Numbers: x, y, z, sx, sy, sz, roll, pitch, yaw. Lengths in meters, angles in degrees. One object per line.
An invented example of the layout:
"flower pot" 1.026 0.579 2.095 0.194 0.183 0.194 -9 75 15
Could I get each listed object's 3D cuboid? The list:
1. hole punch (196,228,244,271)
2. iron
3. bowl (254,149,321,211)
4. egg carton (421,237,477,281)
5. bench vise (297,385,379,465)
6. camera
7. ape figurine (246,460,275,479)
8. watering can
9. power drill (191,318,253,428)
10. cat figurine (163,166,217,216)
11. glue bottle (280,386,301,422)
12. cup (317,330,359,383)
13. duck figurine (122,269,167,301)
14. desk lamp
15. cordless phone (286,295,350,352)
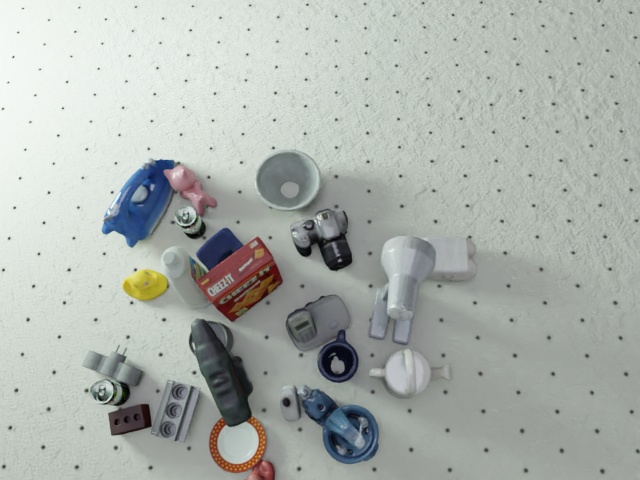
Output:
"hole punch" -0.227 0.039 1.381 0.109 0.091 0.101 -43 76 -11
"iron" -0.445 -0.120 1.411 0.118 0.141 0.258 25 75 9
"bowl" -0.078 -0.140 1.443 0.167 0.075 0.167 0 72 1
"egg carton" 0.300 0.045 1.377 0.150 0.069 0.107 0 72 1
"bench vise" 0.031 0.391 1.195 0.207 0.220 0.121 22 74 8
"camera" 0.013 0.005 1.381 0.143 0.101 0.137 -19 73 -5
"ape figurine" -0.133 0.516 1.226 0.078 0.092 0.076 -24 73 -6
"watering can" 0.196 0.285 1.238 0.173 0.194 0.101 -21 73 -5
"power drill" -0.208 0.290 1.239 0.075 0.208 0.229 -25 73 -6
"cat figurine" -0.325 -0.133 1.425 0.067 0.118 0.127 -42 76 -11
"glue bottle" -0.067 0.351 1.234 0.037 0.173 0.078 -9 72 -1
"cup" 0.042 0.267 1.300 0.091 0.095 0.118 7 73 4
"duck figurine" -0.426 0.100 1.370 0.104 0.086 0.077 -4 72 0
"desk lamp" 0.183 0.115 1.282 0.118 0.213 0.203 10 73 5
"cordless phone" -0.007 0.175 1.283 0.147 0.185 0.094 -31 74 -8
